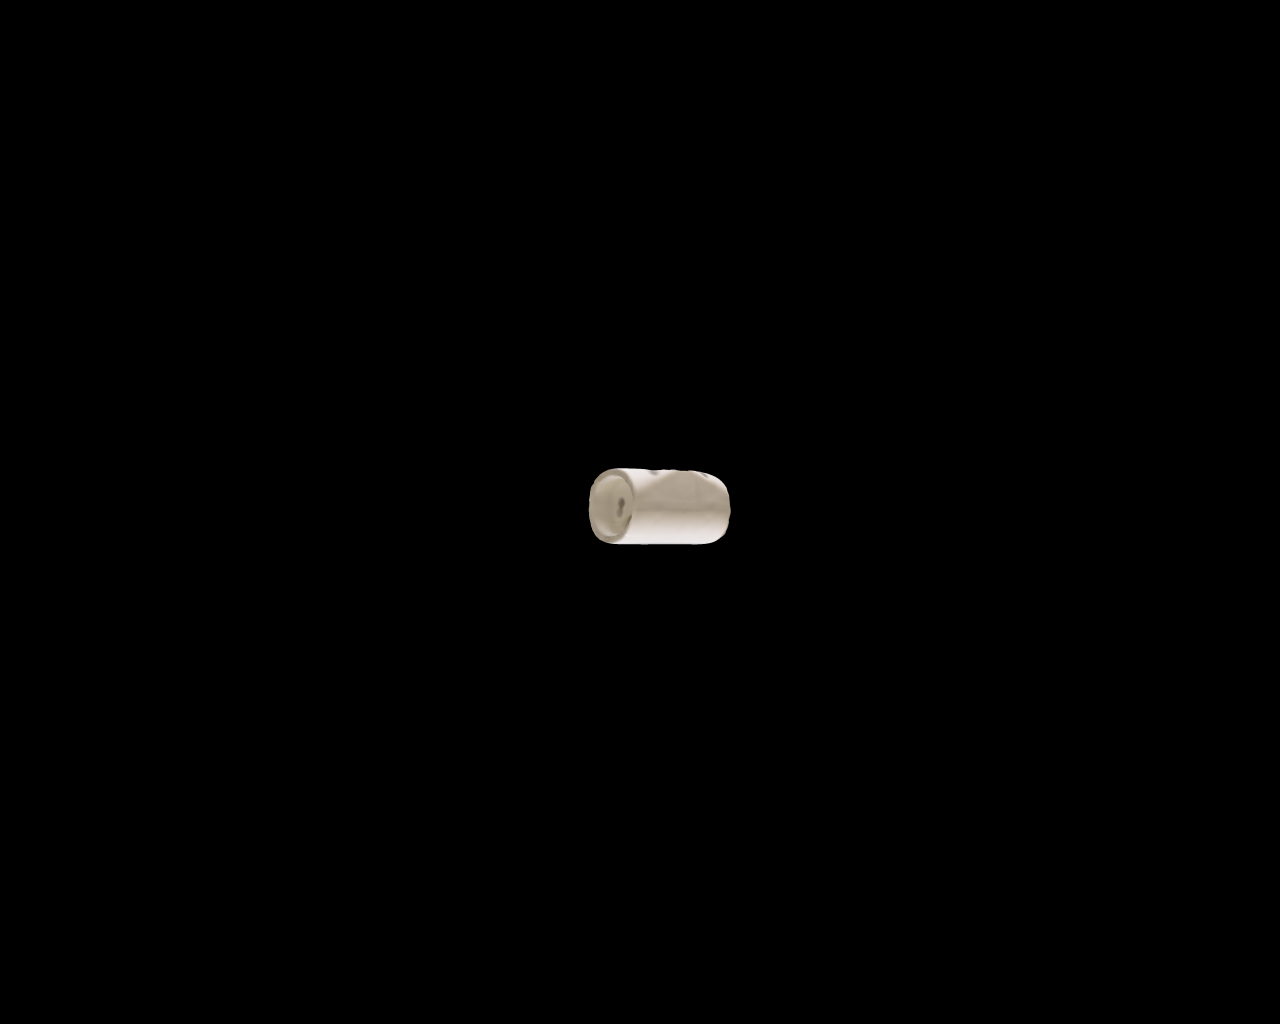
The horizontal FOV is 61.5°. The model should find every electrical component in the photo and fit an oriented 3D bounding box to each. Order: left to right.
[{"bbox_3d":[0.001,-0.003,0.650,0.077,0.044,0.079,2,-2,-40],"label":"electrical component"}]
